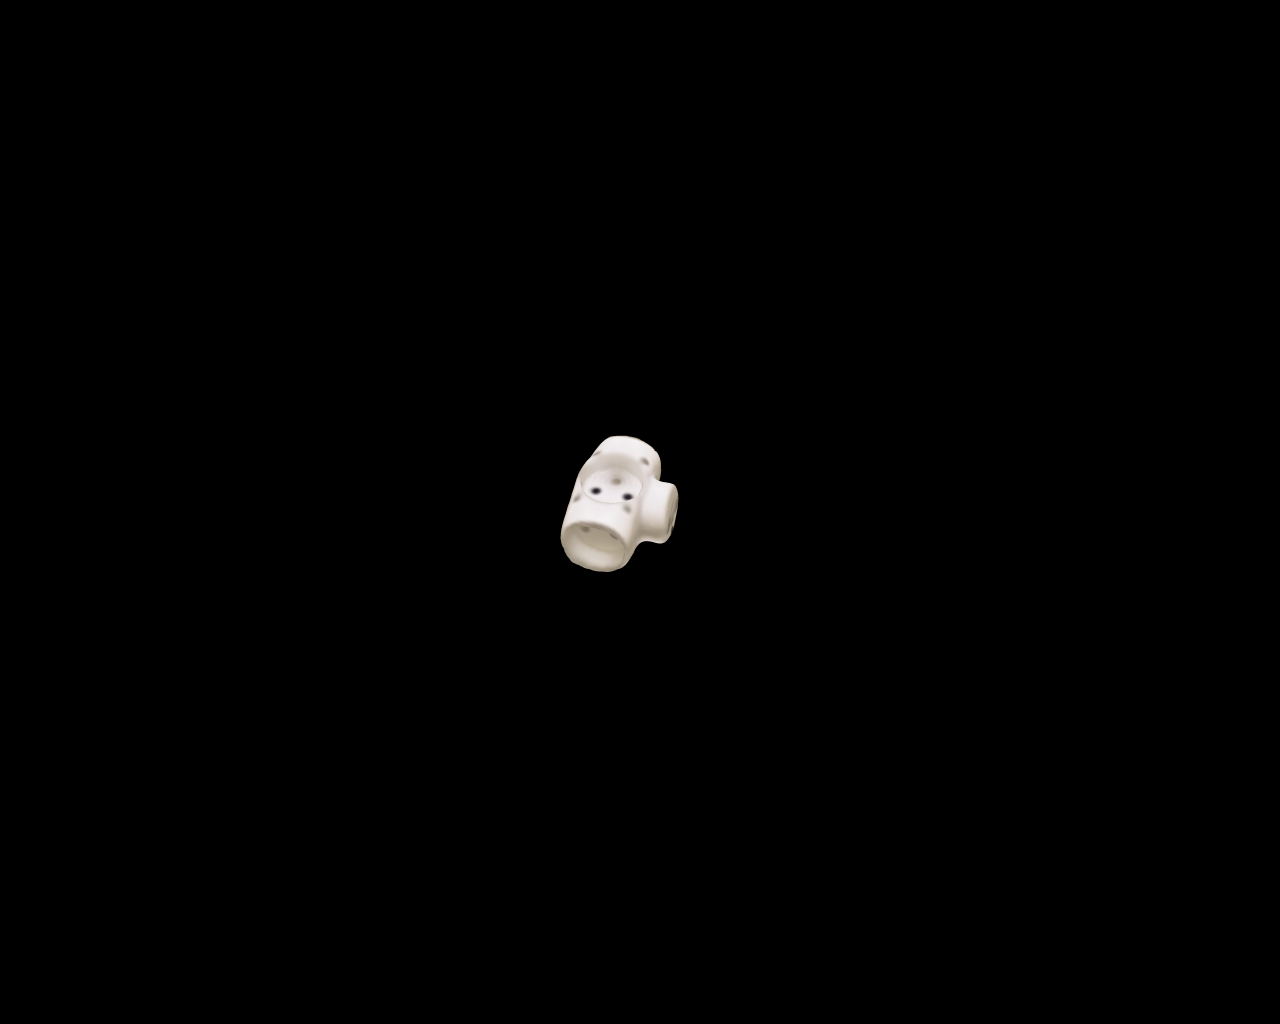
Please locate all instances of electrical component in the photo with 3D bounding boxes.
[{"bbox_3d":[0.001,-0.003,0.650,0.079,0.044,0.077,11,47,11],"label":"electrical component"}]
